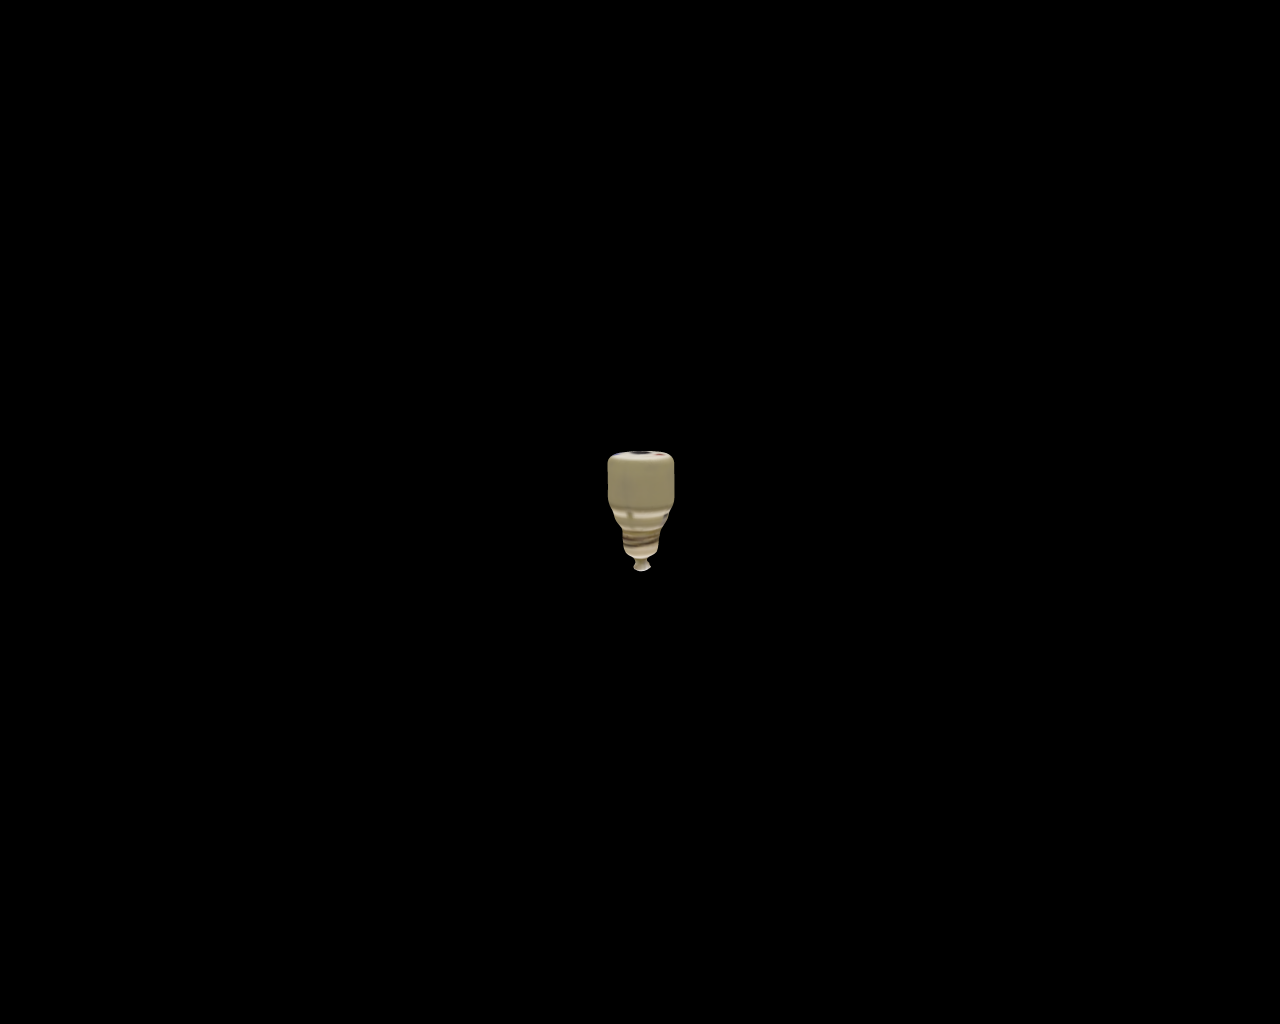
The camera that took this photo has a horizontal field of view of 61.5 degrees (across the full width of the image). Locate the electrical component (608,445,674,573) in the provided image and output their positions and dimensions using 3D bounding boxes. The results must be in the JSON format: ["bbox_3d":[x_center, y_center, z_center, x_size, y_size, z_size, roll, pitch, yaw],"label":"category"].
[{"bbox_3d":[0.001,-0.003,0.650,0.040,0.078,0.040,0,11,0],"label":"electrical component"}]
